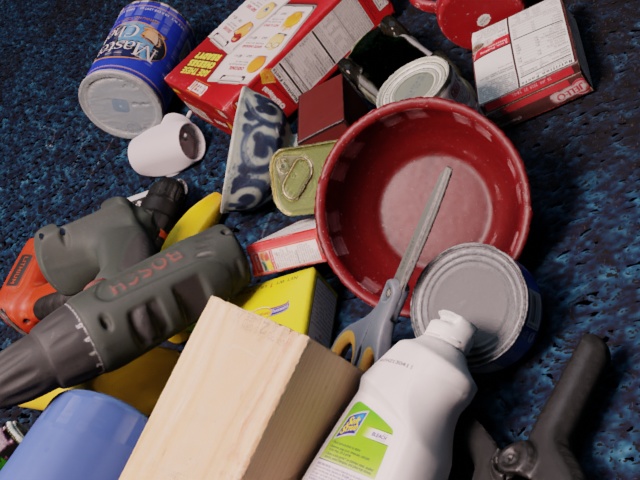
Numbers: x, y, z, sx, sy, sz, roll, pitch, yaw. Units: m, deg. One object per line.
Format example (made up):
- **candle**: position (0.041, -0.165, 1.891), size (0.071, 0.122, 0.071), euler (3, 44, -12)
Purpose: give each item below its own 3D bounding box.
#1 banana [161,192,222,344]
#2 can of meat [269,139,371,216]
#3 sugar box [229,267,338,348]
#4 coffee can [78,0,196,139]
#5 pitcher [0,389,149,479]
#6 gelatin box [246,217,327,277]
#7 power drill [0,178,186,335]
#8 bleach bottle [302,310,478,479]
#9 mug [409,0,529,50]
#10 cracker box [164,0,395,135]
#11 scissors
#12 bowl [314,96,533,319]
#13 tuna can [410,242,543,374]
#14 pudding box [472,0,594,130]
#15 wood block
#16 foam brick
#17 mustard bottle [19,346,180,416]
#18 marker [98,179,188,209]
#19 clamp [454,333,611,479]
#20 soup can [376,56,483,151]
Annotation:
- **banana**: position (-0.124, 0.031, 0.990), size (0.070, 0.037, 0.198), euler (-10, 42, 8)
- **can of meat**: position (0.023, -0.056, 0.894), size (0.102, 0.057, 0.083), euler (-5, 6, 39)
- **sugar box**: position (-0.044, 0.108, 0.814), size (0.093, 0.048, 0.176), euler (-19, 38, 27)
- **coffee can**: position (-0.217, -0.205, 1.280), size (0.103, 0.102, 0.140), euler (-15, 41, 31)
- **pitcher**: position (-0.211, 0.228, 0.760), size (0.145, 0.149, 0.242), euler (-28, 28, 49)
- **gelatin box**: position (-0.006, 0.001, 0.879), size (0.073, 0.030, 0.089), euler (-13, 7, 33)
- **power drill**: position (-0.228, 0.022, 1.073), size (0.188, 0.057, 0.184), euler (-12, 43, 35)
- **bleach bottle**: position (0.033, 0.156, 0.645), size (0.103, 0.068, 0.250), euler (9, 63, 52)
- **mug**: position (0.138, -0.229, 0.977), size (0.117, 0.093, 0.081), euler (5, 52, 8)
- **cracker box**: position (-0.044, -0.208, 1.150), size (0.213, 0.072, 0.164), euler (-46, 34, -7)
- **scissors**: position (0.043, 0.042, 0.756), size (0.096, 0.016, 0.202), euler (20, 94, 67)
- **bowl**: position (0.080, -0.023, 0.795), size (0.162, 0.055, 0.162), euler (0, 89, 19)
- **tuna can**: position (0.106, 0.047, 0.723), size (0.086, 0.033, 0.086), euler (-10, 70, 30)
- **pudding box**: position (0.177, -0.151, 0.906), size (0.090, 0.039, 0.113), euler (-22, 40, 22)
- **wood block**: position (-0.063, 0.154, 0.685), size (0.090, 0.090, 0.206), euler (19, 79, 36)
- **foam brick**: position (0.013, -0.107, 0.997), size (0.051, 0.053, 0.078), euler (-25, 36, 21)
- **mustard bottle**: position (-0.212, 0.120, 0.927), size (0.192, 0.058, 0.096), euler (-4, 9, 43)
- **marker**: position (-0.193, -0.041, 1.147), size (0.121, 0.020, 0.020), euler (-16, 41, 31)
- **clamp**: position (0.114, 0.137, 0.642), size (0.120, 0.039, 0.171), euler (-25, 33, 39)
- **soup can**: position (0.098, -0.088, 0.851), size (0.069, 0.102, 0.068), euler (-25, 38, 21)
